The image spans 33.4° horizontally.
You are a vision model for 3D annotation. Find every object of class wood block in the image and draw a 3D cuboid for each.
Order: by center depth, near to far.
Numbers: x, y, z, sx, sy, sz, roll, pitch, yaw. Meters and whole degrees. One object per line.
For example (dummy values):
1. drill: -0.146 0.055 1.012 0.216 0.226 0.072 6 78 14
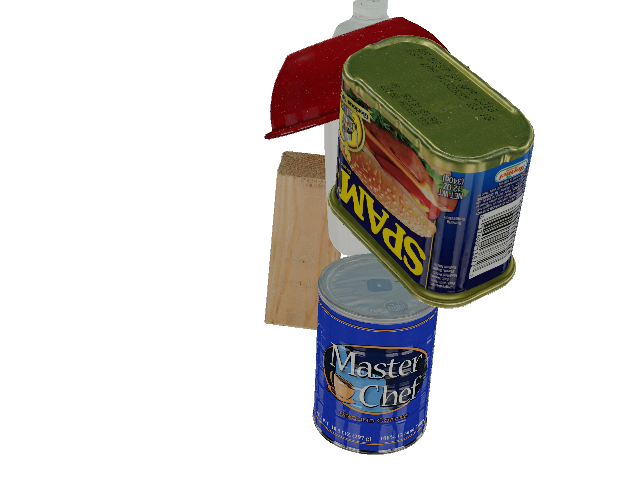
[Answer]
1. wood block: -0.016 0.000 1.366 0.090 0.206 0.090 7 24 1

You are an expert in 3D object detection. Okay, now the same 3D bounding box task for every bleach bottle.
1. bleach bottle: 0.055 -0.110 1.010 0.102 0.251 0.068 -8 30 -13

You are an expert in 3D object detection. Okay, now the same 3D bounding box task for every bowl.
1. bowl: 0.026 -0.127 0.799 0.162 0.055 0.162 -19 8 2

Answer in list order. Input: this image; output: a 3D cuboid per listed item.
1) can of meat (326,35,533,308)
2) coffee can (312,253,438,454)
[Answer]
1. can of meat: 0.049 -0.034 0.493 0.057 0.084 0.102 -22 49 -24
2. coffee can: 0.046 0.096 0.916 0.103 0.140 0.103 2 29 -1
